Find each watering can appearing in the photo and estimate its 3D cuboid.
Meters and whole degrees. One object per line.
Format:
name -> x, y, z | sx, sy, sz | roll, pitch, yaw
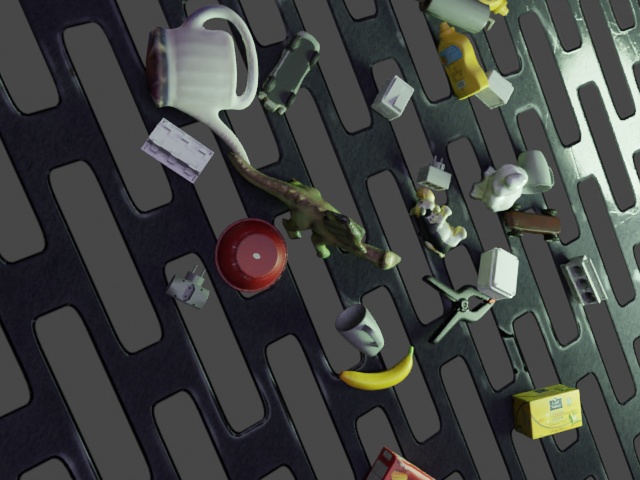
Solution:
watering can -> -0.235, -0.303, 1.051 | 0.225, 0.104, 0.345 | -4, 98, -21

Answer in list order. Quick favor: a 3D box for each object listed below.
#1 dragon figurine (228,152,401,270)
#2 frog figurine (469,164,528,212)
dragon figurine -> 0.003, -0.052, 1.043 | 0.406, 0.243, 0.123 | 35, 78, -26
frog figurine -> 0.466, -0.134, 1.280 | 0.139, 0.159, 0.122 | -32, 101, -19
